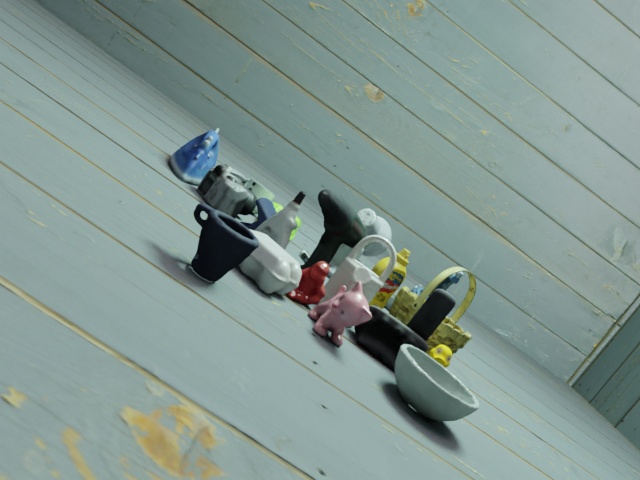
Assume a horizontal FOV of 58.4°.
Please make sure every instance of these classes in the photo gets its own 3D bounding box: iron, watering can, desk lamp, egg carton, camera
[{"bbox_3d":[-0.313,-0.231,1.514,0.119,0.141,0.258,34,8,-15],"label":"iron"},{"bbox_3d":[0.086,0.080,1.197,0.101,0.194,0.172,34,8,-17],"label":"watering can"},{"bbox_3d":[0.101,0.012,1.615,0.117,0.213,0.204,39,8,21],"label":"desk lamp"},{"bbox_3d":[-0.105,0.039,1.064,0.150,0.069,0.107,39,8,22],"label":"egg carton"},{"bbox_3d":[-0.211,-0.115,1.415,0.137,0.100,0.142,30,10,-41],"label":"camera"}]

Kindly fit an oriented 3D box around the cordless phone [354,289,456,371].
[{"bbox_3d":[0.169,0.155,1.142,0.147,0.185,0.094,36,7,-2],"label":"cordless phone"}]

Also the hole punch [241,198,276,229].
[{"bbox_3d":[-0.125,-0.041,1.388,0.101,0.091,0.109,38,7,10],"label":"hole punch"}]

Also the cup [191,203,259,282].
[{"bbox_3d":[-0.165,0.007,0.884,0.117,0.095,0.092,38,7,11],"label":"cup"}]

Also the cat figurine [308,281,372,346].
[{"bbox_3d":[0.044,0.123,1.030,0.067,0.117,0.127,34,8,-18],"label":"cat figurine"}]

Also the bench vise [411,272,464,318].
[{"bbox_3d":[0.324,0.158,1.706,0.122,0.219,0.206,32,9,-33],"label":"bench vise"}]

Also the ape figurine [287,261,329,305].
[{"bbox_3d":[-0.017,0.080,1.121,0.078,0.092,0.076,37,7,5],"label":"ape figurine"}]

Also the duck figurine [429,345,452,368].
[{"bbox_3d":[0.246,0.262,1.221,0.077,0.086,0.105,37,7,7],"label":"duck figurine"}]

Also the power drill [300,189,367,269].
[{"bbox_3d":[0.012,0.005,1.271,0.075,0.208,0.230,40,8,31],"label":"power drill"}]

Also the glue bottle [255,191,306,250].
[{"bbox_3d":[-0.082,-0.027,1.178,0.078,0.173,0.037,39,8,22],"label":"glue bottle"}]

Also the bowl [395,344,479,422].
[{"bbox_3d":[0.189,0.262,1.000,0.167,0.074,0.167,36,7,-5],"label":"bowl"}]
